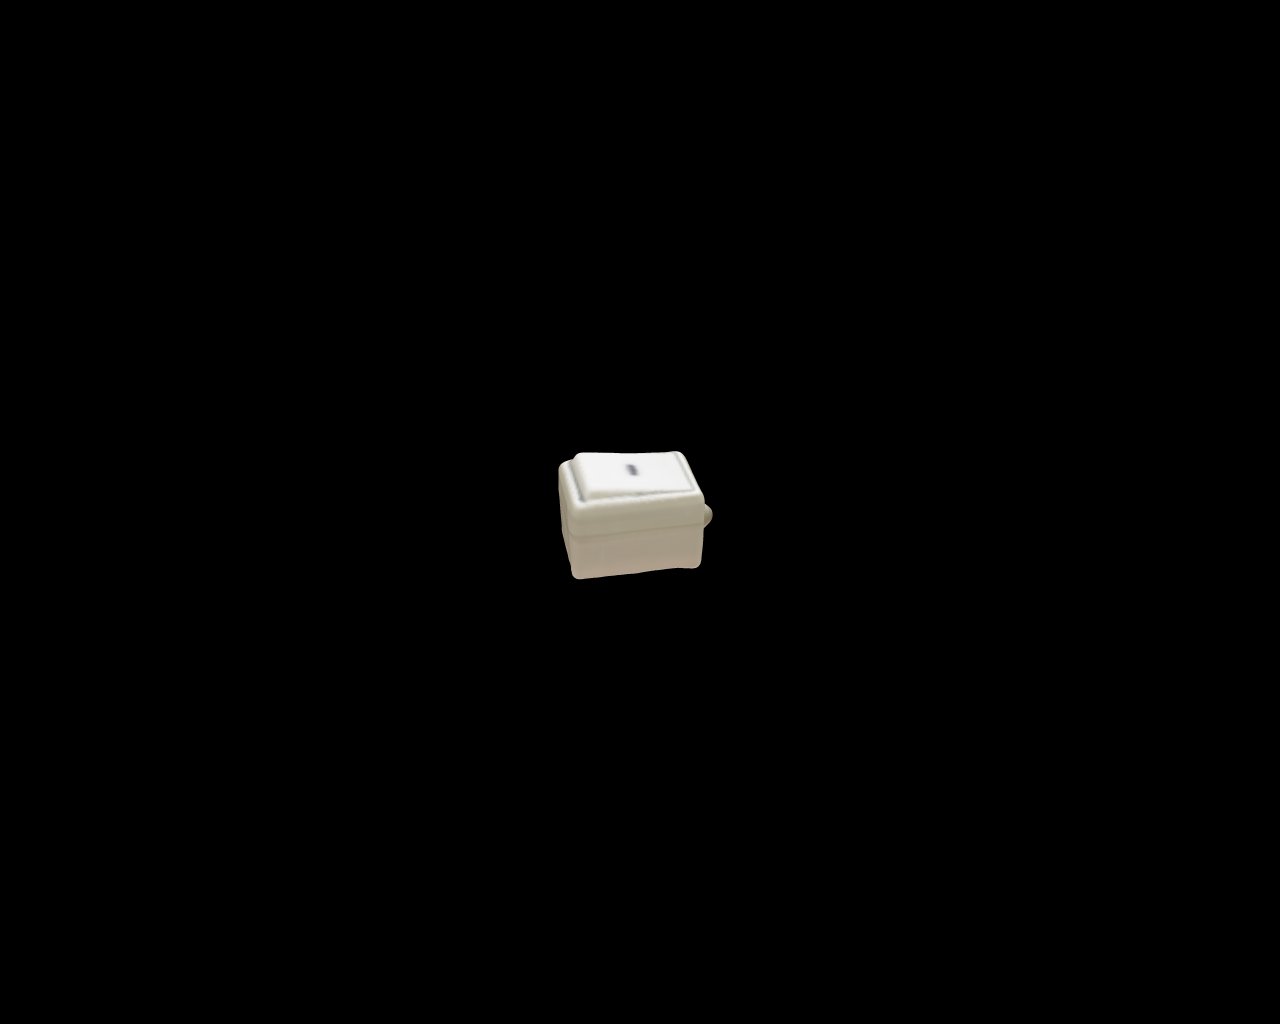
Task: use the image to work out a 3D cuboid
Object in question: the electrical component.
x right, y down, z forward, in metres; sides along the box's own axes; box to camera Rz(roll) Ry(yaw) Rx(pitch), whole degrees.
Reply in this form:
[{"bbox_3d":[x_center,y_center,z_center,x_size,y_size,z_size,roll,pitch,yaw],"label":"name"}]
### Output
[{"bbox_3d":[0.001,-0.003,0.650,0.096,0.061,0.062,-6,32,-9],"label":"electrical component"}]
